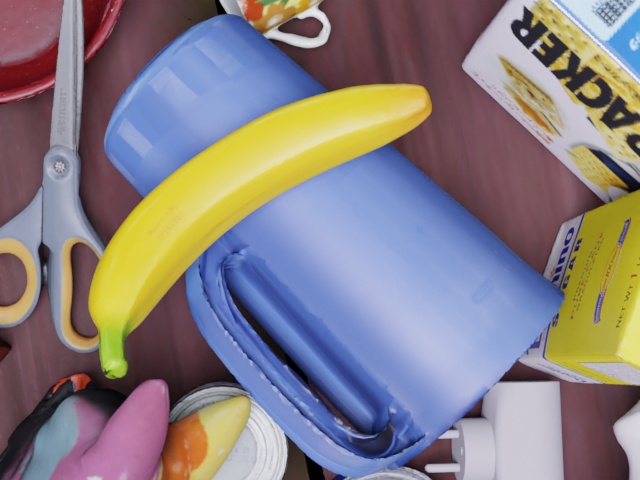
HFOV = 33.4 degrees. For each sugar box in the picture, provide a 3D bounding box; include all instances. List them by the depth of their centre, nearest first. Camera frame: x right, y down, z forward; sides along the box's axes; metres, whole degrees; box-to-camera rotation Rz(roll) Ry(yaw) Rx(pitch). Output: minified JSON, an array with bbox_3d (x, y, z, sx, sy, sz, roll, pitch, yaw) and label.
[{"bbox_3d":[0.155,0.027,0.558,0.048,0.176,0.093,22,81,-4],"label":"sugar box"}]

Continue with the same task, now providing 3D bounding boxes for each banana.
[{"bbox_3d":[-0.037,-0.017,0.489,0.197,0.037,0.070,-42,60,-17],"label":"banana"}]

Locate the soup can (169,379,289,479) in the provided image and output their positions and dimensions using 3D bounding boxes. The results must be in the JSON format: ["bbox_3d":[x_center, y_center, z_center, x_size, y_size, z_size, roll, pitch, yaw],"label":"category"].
[{"bbox_3d":[-0.052,0.109,0.568,0.068,0.102,0.068,0,84,-5],"label":"soup can"}]

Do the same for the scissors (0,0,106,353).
[{"bbox_3d":[-0.160,-0.032,0.588,0.096,0.016,0.202,-7,104,5],"label":"scissors"}]

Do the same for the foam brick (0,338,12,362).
[{"bbox_3d":[-0.218,0.073,0.585,0.053,0.051,0.078,37,82,0],"label":"foam brick"}]

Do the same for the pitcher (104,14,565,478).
[{"bbox_3d":[-0.004,0.001,0.569,0.243,0.149,0.145,44,93,4],"label":"pitcher"}]

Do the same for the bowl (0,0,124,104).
[{"bbox_3d":[-0.188,-0.150,0.611,0.162,0.055,0.162,1,84,-5],"label":"bowl"}]

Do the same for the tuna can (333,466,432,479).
[{"bbox_3d":[0.036,0.169,0.603,0.086,0.034,0.086,1,83,-5],"label":"tuna can"}]

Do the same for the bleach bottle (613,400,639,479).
[{"bbox_3d":[0.183,0.178,0.527,0.103,0.068,0.251,-8,74,16],"label":"bleach bottle"}]

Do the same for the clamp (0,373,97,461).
[{"bbox_3d":[-0.129,0.180,0.576,0.164,0.036,0.210,16,70,-29],"label":"clamp"}]
